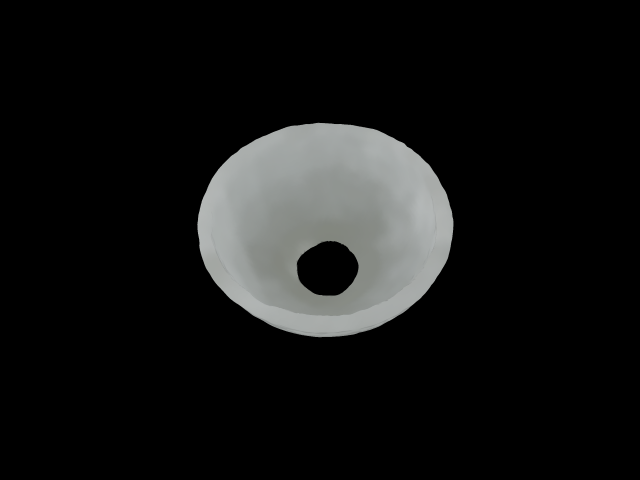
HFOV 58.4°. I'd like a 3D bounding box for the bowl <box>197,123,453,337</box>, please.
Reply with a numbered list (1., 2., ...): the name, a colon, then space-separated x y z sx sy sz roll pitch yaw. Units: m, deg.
1. bowl: 0.004 0.001 0.400 0.167 0.075 0.167 0 56 0
